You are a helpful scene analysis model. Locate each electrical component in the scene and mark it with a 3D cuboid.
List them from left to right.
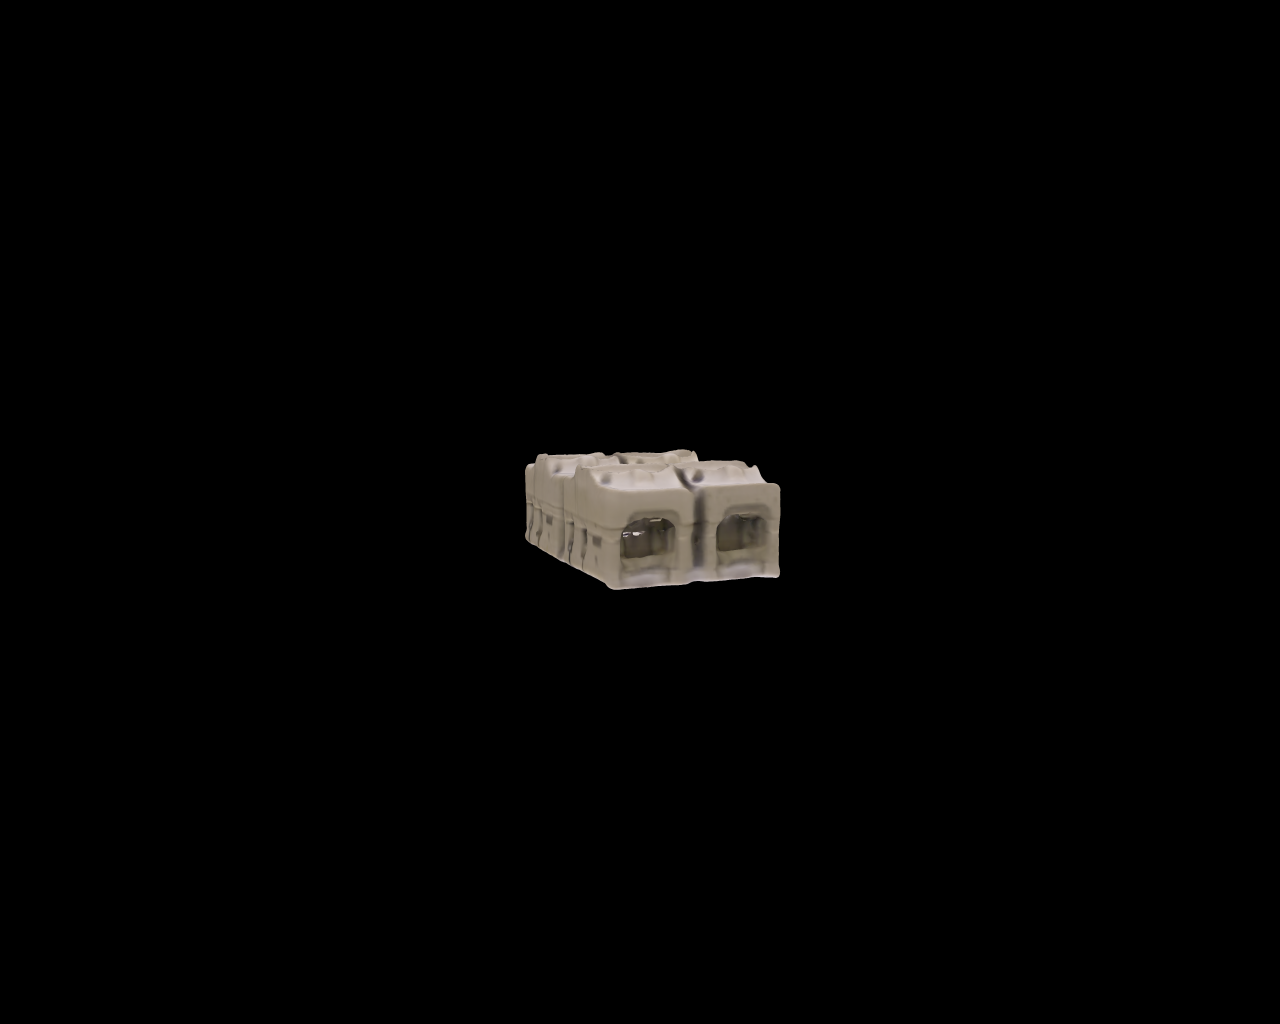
[{"bbox_3d":[0.001,-0.003,0.650,0.105,0.060,0.186,-3,8,-19],"label":"electrical component"}]
